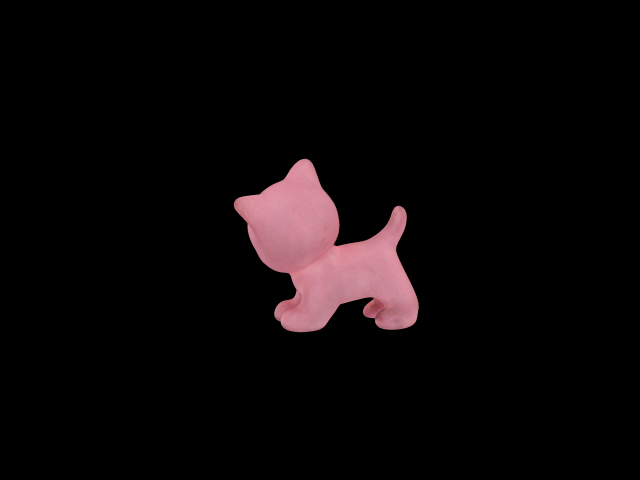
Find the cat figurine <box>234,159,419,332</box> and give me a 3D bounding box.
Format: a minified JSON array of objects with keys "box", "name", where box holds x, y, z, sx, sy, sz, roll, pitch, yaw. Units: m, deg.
[{"box":[0.004,0.001,0.400,0.128,0.118,0.067,0,2,-11],"name":"cat figurine"}]
